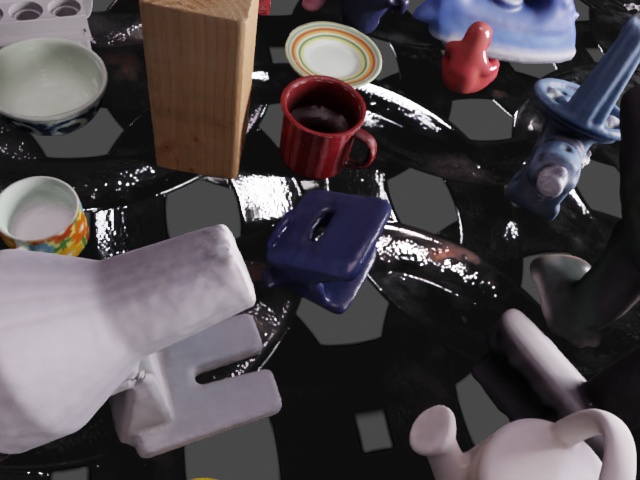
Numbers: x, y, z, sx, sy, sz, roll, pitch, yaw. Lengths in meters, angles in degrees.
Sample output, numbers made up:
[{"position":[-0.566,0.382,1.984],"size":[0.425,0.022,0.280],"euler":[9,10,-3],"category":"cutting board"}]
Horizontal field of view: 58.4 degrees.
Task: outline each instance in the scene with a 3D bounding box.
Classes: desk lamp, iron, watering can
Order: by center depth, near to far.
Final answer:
[{"position":[0.146,0.178,0.403],"size":[0.173,0.194,0.101],"euler":[8,55,-6],"category":"watering can"},{"position":[-0.127,0.073,0.405],"size":[0.204,0.213,0.117],"euler":[-14,60,-19],"category":"desk lamp"},{"position":[0.269,-0.344,0.808],"size":[0.258,0.141,0.118],"euler":[12,55,-4],"category":"iron"}]

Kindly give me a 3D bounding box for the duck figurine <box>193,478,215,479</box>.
[{"position":[-0.084,0.204,0.404],"size":[0.104,0.086,0.077],"euler":[13,55,-3],"category":"duck figurine"}]

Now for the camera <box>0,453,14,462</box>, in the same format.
[{"position":[-0.268,0.092,0.432],"size":[0.143,0.101,0.136],"euler":[-34,69,-28],"category":"camera"}]

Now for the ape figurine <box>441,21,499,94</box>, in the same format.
[{"position":[0.202,-0.247,0.759],"size":[0.077,0.092,0.076],"euler":[42,59,16],"category":"ape figurine"}]

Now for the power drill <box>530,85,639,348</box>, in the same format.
[{"position":[0.285,0.003,0.539],"size":[0.076,0.208,0.229],"euler":[1,57,-11],"category":"power drill"}]

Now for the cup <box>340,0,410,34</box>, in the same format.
[{"position":[0.073,-0.326,0.784],"size":[0.092,0.095,0.117],"euler":[-30,67,-27],"category":"cup"}]

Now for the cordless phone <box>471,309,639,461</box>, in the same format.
[{"position":[0.220,0.101,0.475],"size":[0.094,0.185,0.147],"euler":[-30,67,-27],"category":"cordless phone"}]

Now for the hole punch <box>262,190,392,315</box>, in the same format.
[{"position":[0.005,0.002,0.554],"size":[0.101,0.091,0.109],"euler":[26,56,7],"category":"hole punch"}]

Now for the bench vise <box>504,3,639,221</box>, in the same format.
[{"position":[0.299,-0.133,0.626],"size":[0.121,0.220,0.207],"euler":[14,55,-2],"category":"bench vise"}]

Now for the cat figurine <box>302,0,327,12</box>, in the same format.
[{"position":[0.008,-0.386,0.797],"size":[0.128,0.118,0.067],"euler":[-12,60,-18],"category":"cat figurine"}]
